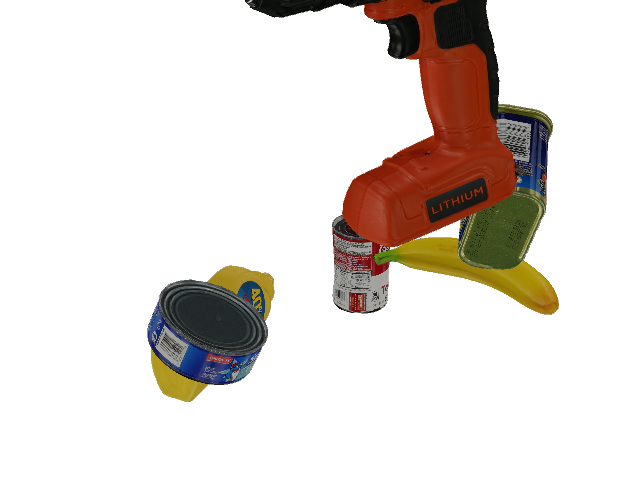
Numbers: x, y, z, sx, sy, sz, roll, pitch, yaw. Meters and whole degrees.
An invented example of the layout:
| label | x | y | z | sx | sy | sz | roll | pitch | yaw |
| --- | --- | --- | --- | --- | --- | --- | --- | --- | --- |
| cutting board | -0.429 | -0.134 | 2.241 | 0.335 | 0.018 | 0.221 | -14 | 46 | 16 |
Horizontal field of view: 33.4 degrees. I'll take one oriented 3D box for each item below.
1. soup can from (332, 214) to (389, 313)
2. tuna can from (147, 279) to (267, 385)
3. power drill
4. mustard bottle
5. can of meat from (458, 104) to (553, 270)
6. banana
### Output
| label | x | y | z | sx | sy | sz | roll | pitch | yaw |
| --- | --- | --- | --- | --- | --- | --- | --- | --- | --- |
| soup can | 0.047 | 0.027 | 1.252 | 0.068 | 0.102 | 0.068 | 0 | 27 | 0 |
| tuna can | -0.085 | 0.068 | 0.796 | 0.086 | 0.034 | 0.086 | 20 | 27 | -11 |
| power drill | 0.045 | -0.093 | 0.573 | 0.184 | 0.188 | 0.057 | -21 | 36 | -24 |
| mustard bottle | -0.100 | 0.080 | 1.102 | 0.058 | 0.096 | 0.191 | 13 | 28 | 22 |
| can of meat | 0.140 | -0.038 | 0.815 | 0.057 | 0.084 | 0.102 | 11 | -37 | 1 |
| banana | 0.150 | 0.030 | 1.028 | 0.198 | 0.037 | 0.069 | 14 | 42 | 36 |
